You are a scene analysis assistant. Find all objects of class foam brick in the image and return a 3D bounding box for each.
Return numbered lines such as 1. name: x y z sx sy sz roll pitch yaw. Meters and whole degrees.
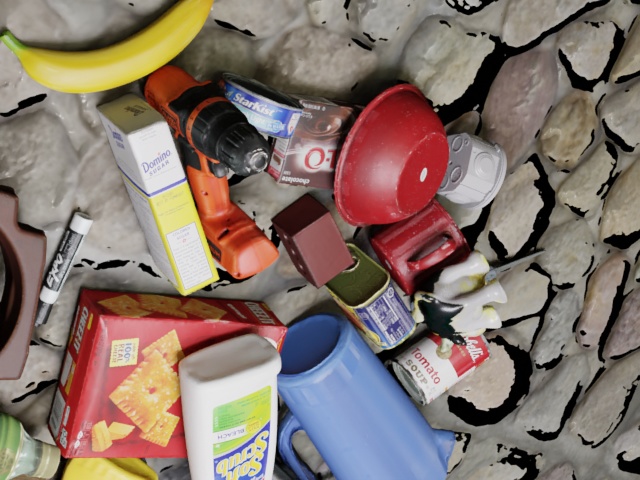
1. foam brick: -0.007 0.001 1.136 0.051 0.053 0.078 -34 124 -11

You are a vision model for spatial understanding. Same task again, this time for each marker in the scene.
1. marker: -0.253 0.030 1.035 0.020 0.020 0.121 19 103 -34

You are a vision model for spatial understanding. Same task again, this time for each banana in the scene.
1. banana: -0.183 -0.174 0.965 0.197 0.037 0.069 -18 121 -21

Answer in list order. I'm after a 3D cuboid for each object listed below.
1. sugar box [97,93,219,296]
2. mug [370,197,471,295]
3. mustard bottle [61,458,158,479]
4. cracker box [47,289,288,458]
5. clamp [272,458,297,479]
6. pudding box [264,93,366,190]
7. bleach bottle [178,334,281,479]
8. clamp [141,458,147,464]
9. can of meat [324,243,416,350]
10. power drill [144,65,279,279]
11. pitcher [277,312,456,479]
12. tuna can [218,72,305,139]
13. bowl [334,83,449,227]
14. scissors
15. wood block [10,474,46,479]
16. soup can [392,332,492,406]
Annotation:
1. sugar box: -0.152 -0.044 1.010 0.048 0.093 0.176 -24 123 -19
2. mug: 0.112 0.010 1.171 0.081 0.117 0.093 -34 106 -5
3. mustard bottle: -0.260 0.307 1.132 0.096 0.058 0.192 32 100 -15
4. cracker box: -0.157 0.143 1.109 0.213 0.072 0.164 7 110 -32
5. clamp: -0.040 0.272 1.185 0.171 0.120 0.039 41 78 5
6. pudding box: 0.006 -0.100 1.104 0.113 0.039 0.090 5 110 -31
7. bleach bottle: -0.086 0.225 1.108 0.102 0.068 0.251 -17 123 -24
8. clamp: -0.168 0.338 1.217 0.164 0.036 0.210 13 103 -31
9. can of meat: 0.051 0.063 1.169 0.057 0.102 0.084 -40 128 -8
10. power drill: -0.089 -0.057 0.994 0.057 0.185 0.187 -27 132 -20
11. pitcher: 0.031 0.203 1.216 0.149 0.145 0.242 -51 126 -26
12. tuna can: -0.060 -0.129 1.024 0.086 0.086 0.034 15 107 -33
13. bowl: 0.086 -0.078 1.114 0.161 0.055 0.162 -34 139 -37
14. scissors: 0.196 0.034 1.264 0.201 0.016 0.096 -26 157 -15
15. wood block: -0.348 0.330 1.081 0.090 0.091 0.206 12 107 -33
16. soup can: 0.145 0.143 1.278 0.102 0.069 0.068 -34 125 -11
